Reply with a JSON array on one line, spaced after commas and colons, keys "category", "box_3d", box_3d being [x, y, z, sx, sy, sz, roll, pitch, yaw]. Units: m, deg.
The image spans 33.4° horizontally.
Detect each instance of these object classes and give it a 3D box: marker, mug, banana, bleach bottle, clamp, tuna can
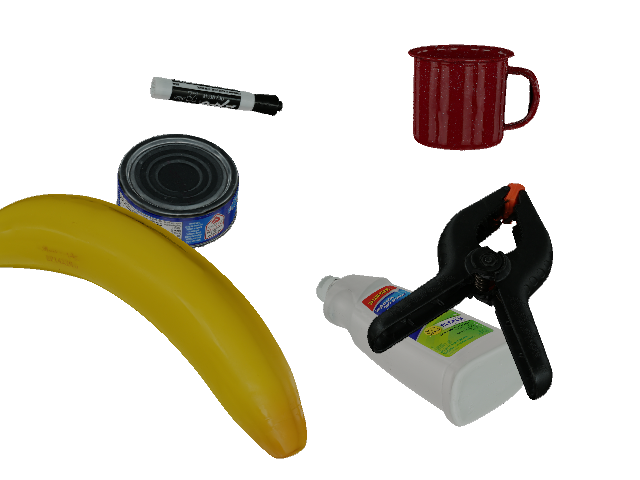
[{"category": "marker", "box_3d": [-0.092, -0.129, 0.960, 0.121, 0.020, 0.020, 6, -2, -22]}, {"category": "mug", "box_3d": [0.136, -0.127, 0.950, 0.117, 0.081, 0.093, 4, 18, 12]}, {"category": "banana", "box_3d": [-0.083, 0.025, 0.480, 0.198, 0.070, 0.037, 24, 13, 19]}, {"category": "bleach bottle", "box_3d": [0.078, 0.091, 1.053, 0.102, 0.068, 0.251, -23, 31, -32]}, {"category": "clamp", "box_3d": [0.102, 0.027, 0.726, 0.120, 0.171, 0.039, 12, -43, 5]}, {"category": "tuna can", "box_3d": [-0.100, -0.036, 0.751, 0.086, 0.086, 0.034, 0, -43, -10]}]
